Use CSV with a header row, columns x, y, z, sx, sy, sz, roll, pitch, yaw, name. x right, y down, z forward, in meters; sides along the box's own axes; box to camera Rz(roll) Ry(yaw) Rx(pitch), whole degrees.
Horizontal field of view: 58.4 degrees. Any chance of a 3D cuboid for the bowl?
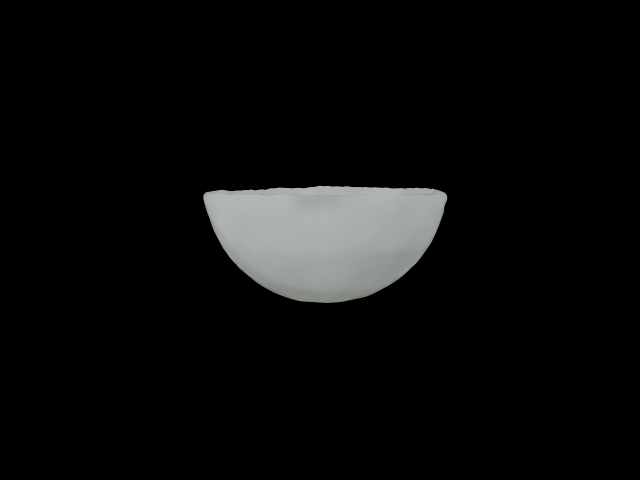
x,y,z,sx,sy,sz,roll,pitch,yaw,name
0.004,0.001,0.400,0.167,0.075,0.167,0,7,0,bowl
